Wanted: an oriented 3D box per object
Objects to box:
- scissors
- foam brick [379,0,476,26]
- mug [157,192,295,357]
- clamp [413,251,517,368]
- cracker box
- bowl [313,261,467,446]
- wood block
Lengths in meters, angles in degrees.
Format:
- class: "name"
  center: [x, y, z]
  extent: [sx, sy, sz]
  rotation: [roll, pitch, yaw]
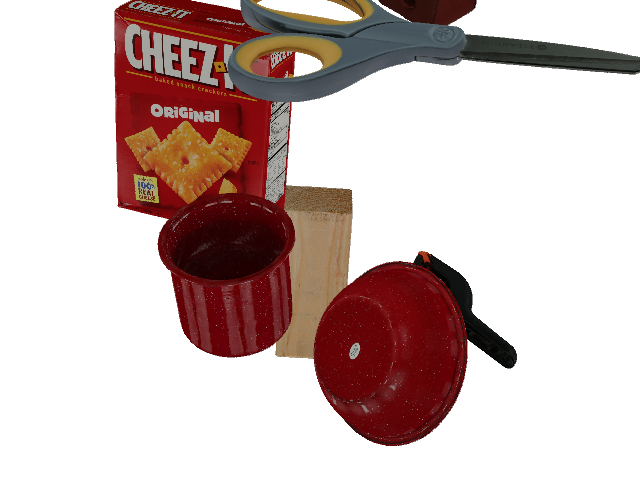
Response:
- class: "scissors"
  center: [0.044, -0.083, 0.503]
  extent: [0.202, 0.016, 0.096]
  rotation: [20, 52, 20]
- class: "foam brick"
  center: [0.079, -0.194, 0.735]
  extent: [0.053, 0.078, 0.051]
  rotation: [36, 54, 25]
- class: "mug"
  center: [-0.069, 0.020, 0.751]
  extent: [0.093, 0.081, 0.117]
  rotation: [-27, 47, -24]
- class: "clamp"
  center: [0.142, 0.081, 1.148]
  extent: [0.120, 0.171, 0.039]
  rotation: [4, -43, -7]
- class: "cracker box"
  center: [-0.116, -0.118, 1.045]
  extent: [0.164, 0.214, 0.072]
  rotation: [14, 32, 15]
- class: "bowl"
  center: [0.046, 0.095, 0.918]
  extent: [0.162, 0.162, 0.055]
  rotation: [0, -8, 44]
- class: "wood block"
  center: [-0.009, 0.041, 1.388]
  extent: [0.090, 0.206, 0.091]
  rotation: [3, 23, -1]
